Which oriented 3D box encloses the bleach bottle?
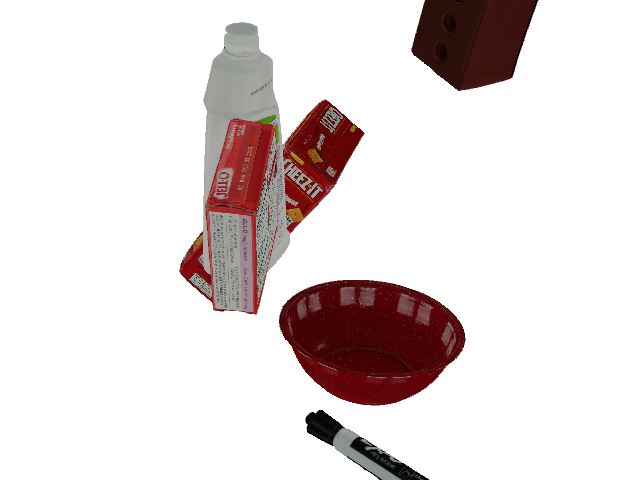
[{"bbox_3d":[-0.070,-0.085,1.001,0.068,0.251,0.102,16,37,18],"label":"bleach bottle"}]

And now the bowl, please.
[{"bbox_3d":[0.043,0.096,0.933,0.162,0.055,0.162,4,27,-2],"label":"bowl"}]

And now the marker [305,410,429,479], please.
[{"bbox_3d":[0.038,0.151,0.731,0.121,0.020,0.020,29,15,30],"label":"marker"}]

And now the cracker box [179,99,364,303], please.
[{"bbox_3d":[-0.056,-0.045,1.213,0.214,0.072,0.164,-46,8,28],"label":"cracker box"}]

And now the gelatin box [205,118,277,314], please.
[{"bbox_3d":[-0.045,-0.013,0.616,0.030,0.073,0.089,6,-43,4],"label":"gelatin box"}]

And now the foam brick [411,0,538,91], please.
[{"bbox_3d":[0.101,-0.145,0.691,0.051,0.078,0.053,-20,50,-32],"label":"foam brick"}]
